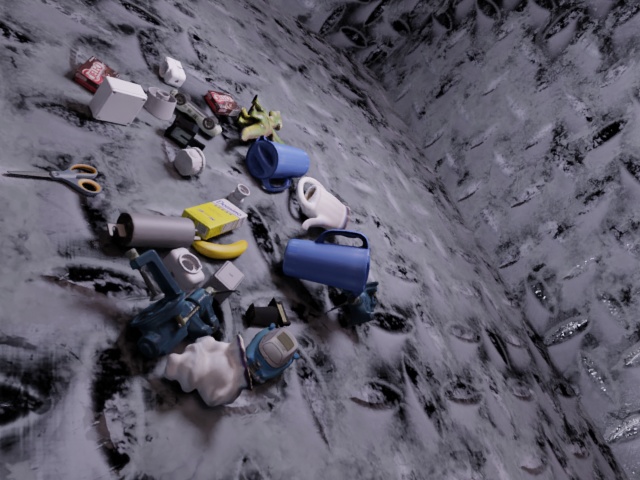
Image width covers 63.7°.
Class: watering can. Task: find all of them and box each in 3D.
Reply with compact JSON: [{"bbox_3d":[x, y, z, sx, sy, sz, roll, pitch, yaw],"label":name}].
[{"bbox_3d":[0.005,-0.089,1.778,0.222,0.356,0.102,34,-60,-24],"label":"watering can"}]

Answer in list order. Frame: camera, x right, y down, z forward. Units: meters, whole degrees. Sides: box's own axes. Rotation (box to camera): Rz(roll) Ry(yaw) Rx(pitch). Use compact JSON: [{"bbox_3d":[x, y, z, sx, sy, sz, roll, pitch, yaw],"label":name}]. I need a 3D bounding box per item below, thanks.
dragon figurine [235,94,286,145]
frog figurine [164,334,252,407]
[{"bbox_3d":[-0.196,-0.392,1.903,0.121,0.420,0.240,-34,-59,25],"label":"dragon figurine"},{"bbox_3d":[-0.227,0.265,1.033,0.160,0.138,0.121,-8,-8,-16],"label":"frog figurine"}]
